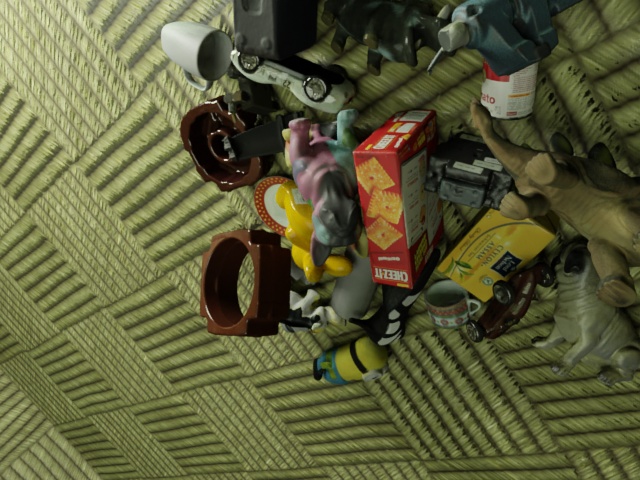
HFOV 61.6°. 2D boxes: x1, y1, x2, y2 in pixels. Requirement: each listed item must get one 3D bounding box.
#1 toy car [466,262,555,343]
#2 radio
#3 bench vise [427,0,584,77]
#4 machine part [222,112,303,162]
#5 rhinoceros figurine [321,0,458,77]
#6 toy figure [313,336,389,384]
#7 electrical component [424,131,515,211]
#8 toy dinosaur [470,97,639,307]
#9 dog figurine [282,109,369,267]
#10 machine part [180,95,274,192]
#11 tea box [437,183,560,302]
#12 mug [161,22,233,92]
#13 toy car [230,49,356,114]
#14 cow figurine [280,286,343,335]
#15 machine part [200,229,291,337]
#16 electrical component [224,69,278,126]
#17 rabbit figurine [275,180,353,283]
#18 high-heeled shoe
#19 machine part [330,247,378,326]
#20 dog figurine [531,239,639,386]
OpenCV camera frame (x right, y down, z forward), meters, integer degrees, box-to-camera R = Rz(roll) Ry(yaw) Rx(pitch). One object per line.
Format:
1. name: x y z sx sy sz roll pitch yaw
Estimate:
1. toy car: 0.291 0.102 0.825 0.202 0.089 0.053 99 149 -57
2. radio: -0.058 -0.363 0.712 0.073 0.131 0.229 16 129 19
3. bench vise: 0.194 -0.307 0.573 0.224 0.129 0.240 -29 97 2
4. machine part: -0.089 -0.163 0.883 0.039 0.139 0.084 -128 28 -55
5. rhinoceros figurine: 0.092 -0.279 0.705 0.191 0.112 0.073 31 165 28
6. toy figure: 0.059 0.251 1.112 0.180 0.082 0.089 -16 114 41
7. electrical component: 0.210 -0.094 0.739 0.115 0.134 0.058 18 128 22
8. toy dinosaur: 0.367 -0.024 0.649 0.471 0.198 0.105 40 132 1
9. dog figurine: 0.012 -0.074 0.809 0.108 0.191 0.219 -8 92 -9
10. machine part: -0.166 -0.173 0.964 0.180 0.056 0.179 16 128 22
11. tea box: 0.268 0.005 0.818 0.098 0.068 0.169 34 132 6
12. mug: -0.207 -0.307 0.885 0.107 0.081 0.109 33 140 24
13. toy car: -0.042 -0.253 0.818 0.202 0.073 0.056 26 131 13
14. cow figurine: -0.040 0.143 1.074 0.167 0.098 0.068 27 159 14
15. machine part: -0.145 0.085 1.041 0.202 0.087 0.201 -9 77 48
16. electrical component: -0.113 -0.229 0.869 0.045 0.102 0.078 -15 89 33
17. rabbit figurine: -0.002 -0.003 0.924 0.173 0.122 0.162 108 143 -51
18. high-heeled shoe: 0.160 0.109 0.952 0.145 0.086 0.248 19 132 -34
19. machine part: 0.071 0.064 0.974 0.079 0.079 0.243 25 132 14
20. dog figurine: 0.418 0.100 0.788 0.172 0.121 0.190 5 111 -14
